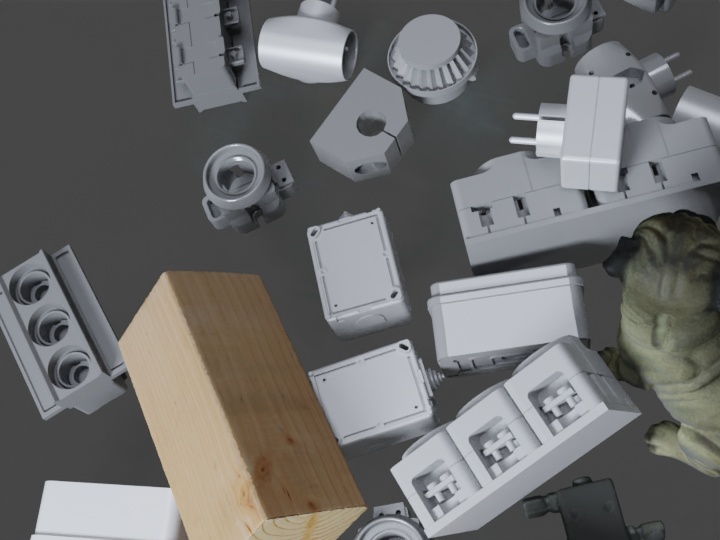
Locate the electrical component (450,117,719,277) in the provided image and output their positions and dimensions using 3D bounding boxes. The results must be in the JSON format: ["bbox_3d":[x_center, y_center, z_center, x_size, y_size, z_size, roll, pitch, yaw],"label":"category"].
[{"bbox_3d":[0.168,-0.049,0.803,0.186,0.105,0.060,-14,68,6],"label":"electrical component"}]

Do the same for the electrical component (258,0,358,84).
[{"bbox_3d":[-0.040,-0.207,0.935,0.077,0.044,0.079,11,73,15],"label":"electrical component"}]

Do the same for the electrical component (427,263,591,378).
[{"bbox_3d":[0.111,0.038,0.797,0.113,0.078,0.057,-9,72,8],"label":"electrical component"}]

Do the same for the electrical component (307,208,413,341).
[{"bbox_3d":[0.000,0.000,0.842,0.062,0.061,0.096,-16,65,6],"label":"electrical component"}]

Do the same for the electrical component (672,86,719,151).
[{"bbox_3d":[0.286,-0.108,0.835,0.081,0.043,0.043,26,77,18],"label":"electrical component"}]

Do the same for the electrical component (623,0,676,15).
[{"bbox_3d":[0.224,-0.262,0.893,0.096,0.061,0.061,25,77,19],"label":"electrical component"}]

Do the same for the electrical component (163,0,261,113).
[{"bbox_3d":[-0.136,-0.210,0.946,0.079,0.063,0.121,-12,68,7],"label":"electrical component"}]

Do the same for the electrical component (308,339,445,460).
[{"bbox_3d":[0.018,0.097,0.803,0.096,0.061,0.061,-19,68,4],"label":"electrical component"}]

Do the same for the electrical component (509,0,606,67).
[{"bbox_3d":[0.162,-0.210,0.889,0.078,0.057,0.058,-21,68,3],"label":"electrical component"}]

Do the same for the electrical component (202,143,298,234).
[{"bbox_3d":[-0.096,-0.069,0.889,0.078,0.057,0.058,-25,68,1],"label":"electrical component"}]

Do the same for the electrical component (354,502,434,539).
[{"bbox_3d":[0.025,0.205,0.764,0.058,0.057,0.078,-12,68,7],"label":"electrical component"}]

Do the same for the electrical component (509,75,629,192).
[{"bbox_3d":[0.142,-0.095,0.740,0.077,0.047,0.065,6,71,13],"label":"electrical component"}]

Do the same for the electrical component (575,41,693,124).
[{"bbox_3d":[0.226,-0.148,0.861,0.079,0.043,0.077,-27,67,1],"label":"electrical component"}]

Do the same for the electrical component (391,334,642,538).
[{"bbox_3d":[0.105,0.114,0.740,0.150,0.089,0.061,-40,66,17],"label":"electrical component"}]

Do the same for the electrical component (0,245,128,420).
[{"bbox_3d":[-0.239,0.052,0.869,0.079,0.063,0.121,-32,67,-1],"label":"electrical component"}]

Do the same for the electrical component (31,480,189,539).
[{"bbox_3d":[-0.176,0.195,0.797,0.113,0.078,0.057,1,68,12],"label":"electrical component"}]
